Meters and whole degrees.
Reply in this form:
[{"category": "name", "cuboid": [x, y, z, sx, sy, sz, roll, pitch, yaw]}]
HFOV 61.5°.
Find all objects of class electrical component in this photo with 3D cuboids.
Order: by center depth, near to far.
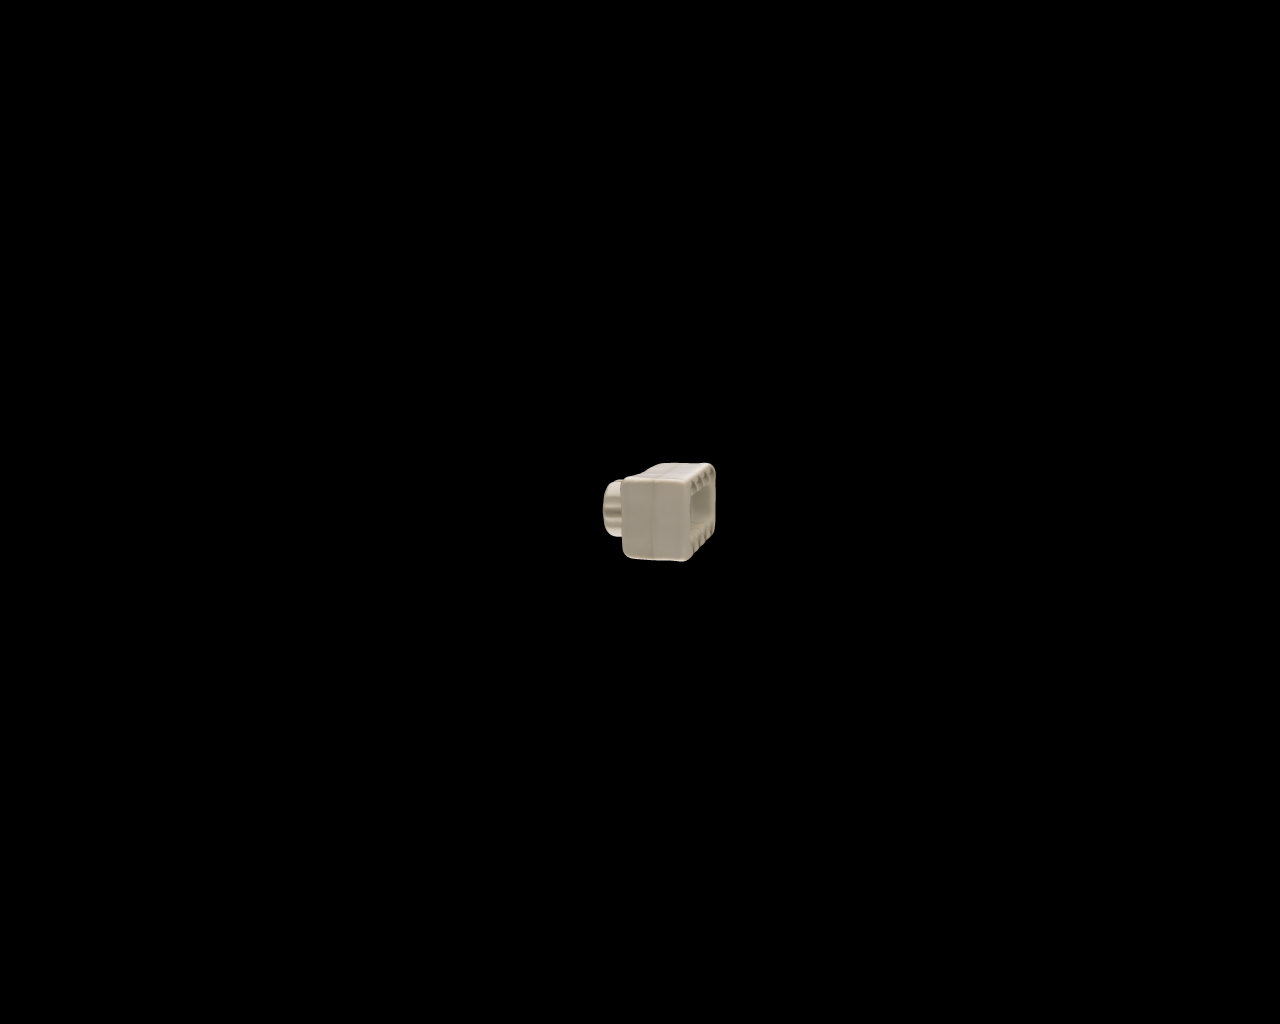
[{"category": "electrical component", "cuboid": [0.001, -0.003, 0.650, 0.076, 0.047, 0.083, 3, 10, 15]}]
